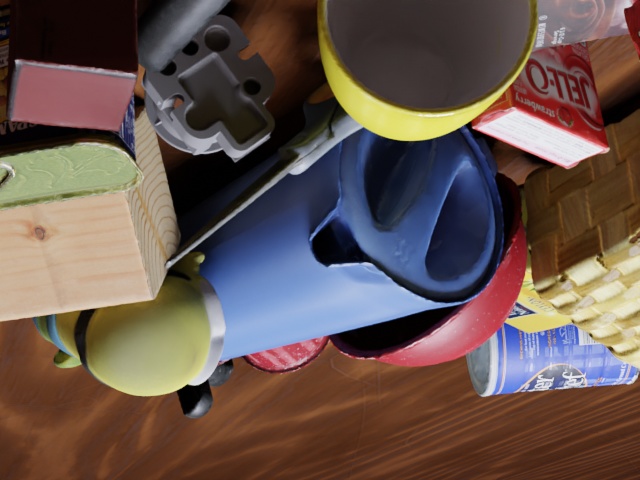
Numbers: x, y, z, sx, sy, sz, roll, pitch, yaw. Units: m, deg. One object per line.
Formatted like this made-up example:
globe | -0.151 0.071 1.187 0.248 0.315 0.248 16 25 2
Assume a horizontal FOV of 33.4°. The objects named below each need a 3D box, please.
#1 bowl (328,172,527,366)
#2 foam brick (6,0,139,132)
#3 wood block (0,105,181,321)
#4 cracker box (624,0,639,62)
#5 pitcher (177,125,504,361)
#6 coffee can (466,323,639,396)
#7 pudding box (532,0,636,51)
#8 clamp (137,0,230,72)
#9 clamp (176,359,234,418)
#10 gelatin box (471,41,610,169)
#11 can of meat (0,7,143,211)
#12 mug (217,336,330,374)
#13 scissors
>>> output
bowl | 0.082 0.030 0.718 0.162 0.162 0.055 -24 122 40
foam brick | -0.109 -0.096 0.470 0.053 0.078 0.051 4 158 -18
wood block | -0.196 -0.008 0.612 0.206 0.091 0.090 -8 -157 7
cracker box | 0.263 -0.107 0.482 0.214 0.072 0.164 -31 152 21
pitcher | -0.005 0.001 0.698 0.149 0.145 0.243 25 149 -33
coffee can | 0.212 0.087 0.984 0.140 0.103 0.103 -4 159 -5
pudding box | 0.138 -0.135 0.479 0.090 0.039 0.113 -8 159 5
clamp | -0.013 -0.131 0.456 0.120 0.039 0.172 -16 162 -25
clamp | -0.118 0.095 0.909 0.036 0.165 0.209 -49 158 4
gelatin box | 0.112 -0.084 0.557 0.089 0.073 0.030 15 151 -41
can of meat | -0.141 -0.067 0.526 0.102 0.084 0.057 -8 159 7
mug | -0.052 0.058 0.850 0.117 0.093 0.081 -35 151 2
scissors | -0.014 -0.048 0.540 0.201 0.016 0.096 -36 -160 -20
